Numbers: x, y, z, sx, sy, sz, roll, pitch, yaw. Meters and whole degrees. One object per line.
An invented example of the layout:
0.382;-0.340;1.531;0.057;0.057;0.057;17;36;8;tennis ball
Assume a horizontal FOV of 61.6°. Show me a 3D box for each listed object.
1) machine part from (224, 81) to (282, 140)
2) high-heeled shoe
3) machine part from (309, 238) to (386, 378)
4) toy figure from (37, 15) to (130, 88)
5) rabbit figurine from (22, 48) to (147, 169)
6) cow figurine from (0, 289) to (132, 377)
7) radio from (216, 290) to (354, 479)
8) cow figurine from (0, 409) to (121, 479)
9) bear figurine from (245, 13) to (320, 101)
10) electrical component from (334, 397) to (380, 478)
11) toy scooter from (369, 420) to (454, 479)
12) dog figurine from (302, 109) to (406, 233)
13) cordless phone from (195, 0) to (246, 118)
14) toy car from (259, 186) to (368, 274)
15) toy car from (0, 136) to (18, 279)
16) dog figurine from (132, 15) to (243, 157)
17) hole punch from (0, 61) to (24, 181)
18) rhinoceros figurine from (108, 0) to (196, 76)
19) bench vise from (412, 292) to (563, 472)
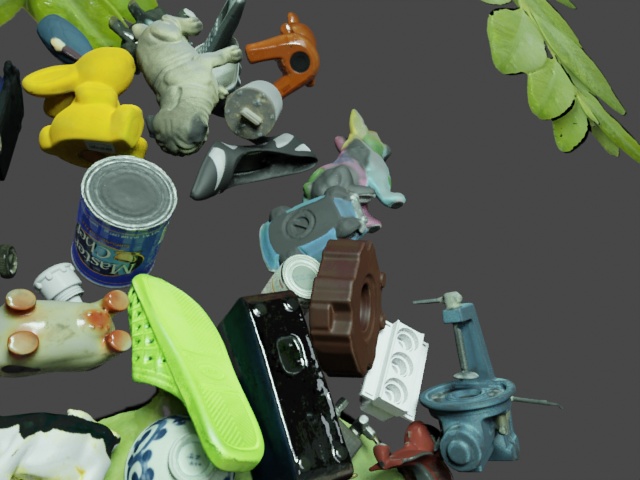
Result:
-0.102;-0.207;0.845;0.079;0.079;0.243;28;18;-9;machine part
-0.093;-0.100;0.816;0.145;0.086;0.249;24;38;-2;high-heeled shoe
0.040;0.086;0.686;0.056;0.179;0.179;1;46;20;machine part
-0.358;-0.278;0.823;0.154;0.058;0.064;42;54;-3;toy figure
-0.312;-0.188;0.746;0.162;0.122;0.173;5;74;0;rabbit figurine
-0.309;0.105;0.549;0.195;0.127;0.085;4;57;-44;cow figurine
-0.048;0.179;0.619;0.073;0.131;0.230;-6;61;-30;radio
-0.285;0.198;0.516;0.167;0.068;0.098;25;44;-16;cow figurine
-0.065;-0.351;1.014;0.132;0.120;0.196;-23;32;4;bear figurine
0.025;0.251;0.666;0.102;0.045;0.078;-31;77;-40;electrical component
0.114;0.304;0.641;0.135;0.075;0.184;31;41;-39;toy scooter
0.045;-0.123;0.907;0.191;0.108;0.219;4;52;-24;dog figurine
-0.156;-0.303;0.868;0.088;0.184;0.147;16;51;-25;cordless phone
-0.002;-0.002;0.788;0.102;0.162;0.109;52;15;-53;toy car
-0.386;-0.037;0.577;0.089;0.053;0.202;-5;95;-17;toy car
-0.212;-0.213;0.740;0.172;0.121;0.190;20;47;0;dog figurine
-0.419;-0.149;0.653;0.092;0.142;0.116;13;64;-16;hole punch
-0.273;-0.342;0.895;0.112;0.073;0.190;25;42;-1;rhinoceros figurine
0.207;0.184;0.714;0.223;0.129;0.240;-9;86;-48;bench vise
